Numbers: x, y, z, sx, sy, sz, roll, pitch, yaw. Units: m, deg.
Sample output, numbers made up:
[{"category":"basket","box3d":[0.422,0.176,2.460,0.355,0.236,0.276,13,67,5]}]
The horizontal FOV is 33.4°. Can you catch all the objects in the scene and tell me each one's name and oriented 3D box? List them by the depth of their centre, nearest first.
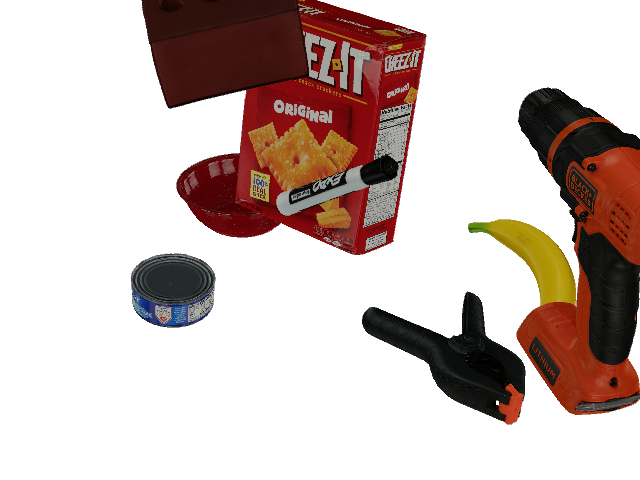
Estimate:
[{"category":"foam brick","box3d":[-0.050,-0.111,0.552,0.078,0.053,0.051,-14,-32,-1]},{"category":"power drill","box3d":[0.176,0.008,0.721,0.057,0.188,0.184,-9,34,-11]},{"category":"marker","box3d":[0.012,-0.041,0.813,0.020,0.020,0.121,0,-12,-44]},{"category":"clamp","box3d":[0.129,0.095,0.925,0.120,0.039,0.172,-18,38,-28]},{"category":"cracker box","box3d":[0.003,-0.112,1.034,0.164,0.214,0.071,25,30,33]},{"category":"tuna can","box3d":[-0.151,0.051,1.098,0.086,0.034,0.086,4,34,-3]},{"category":"banana","box3d":[0.226,0.030,1.122,0.069,0.037,0.198,-29,38,0]},{"category":"bowl","box3d":[-0.097,-0.050,1.324,0.162,0.055,0.162,0,31,0]}]
